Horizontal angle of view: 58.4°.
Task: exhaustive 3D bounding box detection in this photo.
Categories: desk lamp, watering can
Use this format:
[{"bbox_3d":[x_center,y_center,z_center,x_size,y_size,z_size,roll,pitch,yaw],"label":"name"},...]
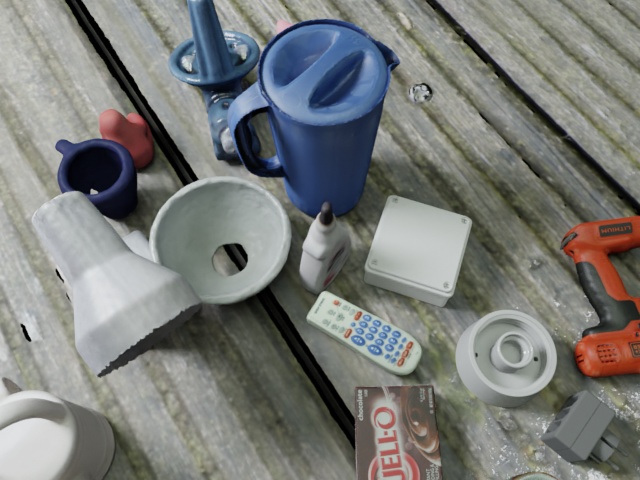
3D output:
[{"bbox_3d":[-0.213,0.051,0.609,0.118,0.213,0.203,-36,71,-15],"label":"desk lamp"},{"bbox_3d":[-0.273,0.202,0.552,0.172,0.194,0.101,26,68,11],"label":"watering can"}]

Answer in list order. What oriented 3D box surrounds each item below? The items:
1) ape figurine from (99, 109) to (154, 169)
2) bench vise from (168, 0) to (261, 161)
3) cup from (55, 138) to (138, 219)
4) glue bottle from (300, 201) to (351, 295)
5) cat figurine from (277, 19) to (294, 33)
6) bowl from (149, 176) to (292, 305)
[{"bbox_3d":[-0.263,-0.140,0.760,0.078,0.092,0.076,-34,70,-14],"label":"ape figurine"},{"bbox_3d":[-0.119,-0.220,0.726,0.121,0.220,0.207,-30,69,-12],"label":"bench vise"},{"bbox_3d":[-0.280,-0.074,0.729,0.117,0.095,0.092,35,71,14],"label":"cup"},{"bbox_3d":[0.006,0.002,0.653,0.037,0.173,0.078,29,69,13],"label":"glue bottle"},{"bbox_3d":[-0.023,-0.240,0.791,0.067,0.118,0.127,-11,66,-5],"label":"cat figurine"},{"bbox_3d":[-0.117,0.010,0.703,0.167,0.075,0.167,0,66,0],"label":"bowl"}]
